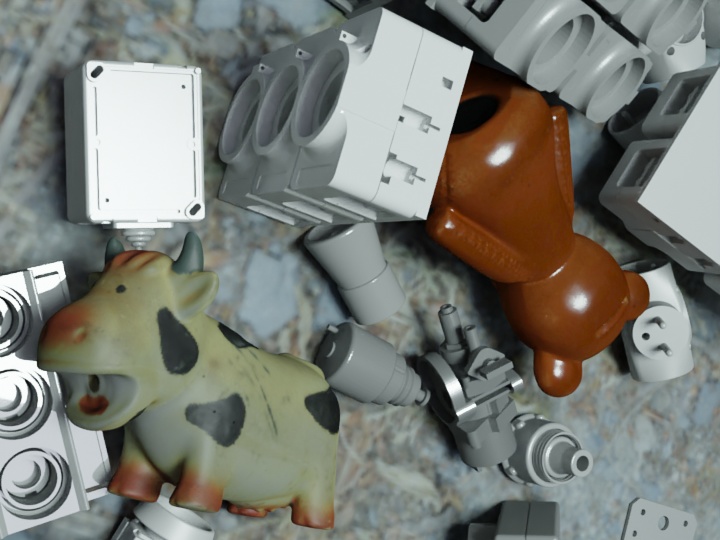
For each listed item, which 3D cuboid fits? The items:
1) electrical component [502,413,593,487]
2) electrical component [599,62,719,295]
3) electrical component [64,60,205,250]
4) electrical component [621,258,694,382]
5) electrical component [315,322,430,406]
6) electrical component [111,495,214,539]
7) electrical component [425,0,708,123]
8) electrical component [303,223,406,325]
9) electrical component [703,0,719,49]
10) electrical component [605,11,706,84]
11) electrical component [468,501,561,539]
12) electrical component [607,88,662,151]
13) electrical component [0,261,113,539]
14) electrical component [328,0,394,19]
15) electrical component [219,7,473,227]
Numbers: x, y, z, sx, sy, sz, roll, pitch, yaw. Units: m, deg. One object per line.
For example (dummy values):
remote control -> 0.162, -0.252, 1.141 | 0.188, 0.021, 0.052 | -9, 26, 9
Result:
electrical component -> 0.125, 0.120, 0.699 | 0.048, 0.062, 0.048 | -1, 91, -27
electrical component -> 0.261, -0.037, 0.709 | 0.186, 0.060, 0.105 | 34, 84, -16
electrical component -> -0.121, -0.058, 0.569 | 0.062, 0.061, 0.096 | -2, 92, -27
electrical component -> 0.201, 0.038, 0.730 | 0.044, 0.079, 0.077 | -14, 99, 7
electrical component -> 0.009, 0.062, 0.651 | 0.078, 0.040, 0.040 | 29, 78, -25
electrical component -> -0.112, 0.157, 0.588 | 0.066, 0.048, 0.055 | 34, 84, -24
electrical component -> 0.132, -0.155, 0.623 | 0.105, 0.060, 0.186 | -52, 154, 17
electrical component -> 0.000, 0.000, 0.645 | 0.044, 0.044, 0.065 | -36, 112, -22
electrical component -> 0.269, -0.210, 0.767 | 0.108, 0.060, 0.108 | -1, 91, -27
electrical component -> 0.192, -0.165, 0.737 | 0.079, 0.044, 0.077 | -27, 103, -24
electrical component -> 0.088, 0.179, 0.680 | 0.076, 0.083, 0.047 | -2, 92, 11
electrical component -> 0.224, -0.100, 0.755 | 0.077, 0.043, 0.079 | 42, 73, -21
electrical component -> -0.179, 0.063, 0.541 | 0.079, 0.063, 0.121 | -15, 98, -26
electrical component -> 0.035, -0.248, 0.620 | 0.060, 0.105, 0.186 | 32, 77, -23
electrical component -> -0.017, -0.076, 0.572 | 0.062, 0.150, 0.089 | 20, 81, -27
